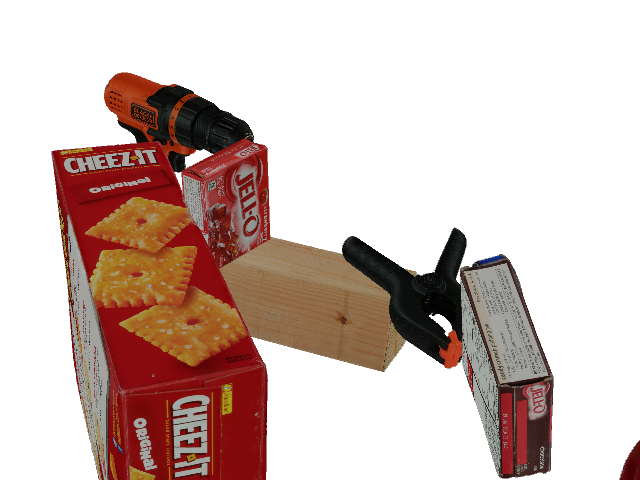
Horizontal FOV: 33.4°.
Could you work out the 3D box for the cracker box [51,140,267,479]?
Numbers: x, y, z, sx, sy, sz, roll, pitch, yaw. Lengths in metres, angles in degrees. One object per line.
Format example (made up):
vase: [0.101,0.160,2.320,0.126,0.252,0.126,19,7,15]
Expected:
cracker box: [-0.088,0.068,0.563,0.072,0.164,0.214,-8,34,-17]

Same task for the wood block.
wood block: [-0.010,0.065,1.178,0.206,0.091,0.090,14,22,17]

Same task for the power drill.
power drill: [-0.147,-0.068,1.109,0.185,0.188,0.057,26,35,30]

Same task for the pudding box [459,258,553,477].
pudding box: [0.120,0.082,0.693,0.039,0.090,0.113,-10,40,-2]

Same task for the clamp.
clamp: [0.103,0.044,0.964,0.120,0.039,0.171,-15,44,-15]

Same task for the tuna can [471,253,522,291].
tuna can: [0.200,0.061,1.204,0.033,0.086,0.086,-14,2,-6]

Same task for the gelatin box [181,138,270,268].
gelatin box: [-0.074,-0.028,0.857,0.030,0.089,0.073,23,38,33]

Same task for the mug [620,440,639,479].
mug: [0.152,0.118,0.351,0.117,0.081,0.093,5,38,8]
